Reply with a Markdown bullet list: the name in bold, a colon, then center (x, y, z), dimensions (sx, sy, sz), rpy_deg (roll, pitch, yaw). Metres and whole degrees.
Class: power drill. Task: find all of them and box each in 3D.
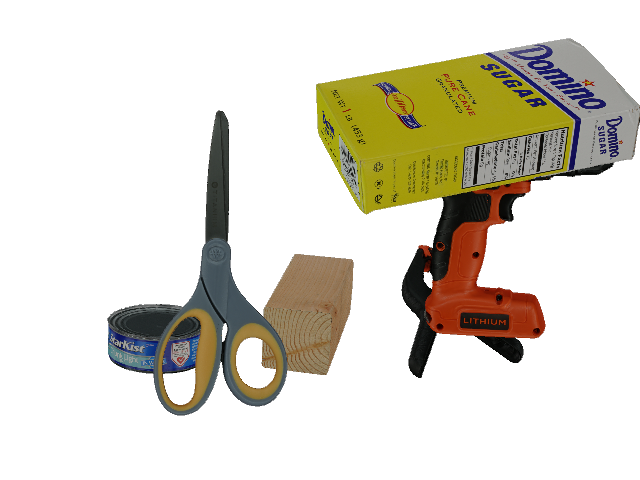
- **power drill**: center (0.160, -0.012, 0.926), dimensions (0.184, 0.188, 0.057), rpy_deg (2, 13, 11)

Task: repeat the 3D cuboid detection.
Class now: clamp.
- **clamp**: center (0.143, 0.073, 1.128), dimensions (0.120, 0.171, 0.039), rpy_deg (3, -43, -10)

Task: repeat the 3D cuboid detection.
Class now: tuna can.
- **tuna can**: center (-0.139, 0.084, 0.912), dimensions (0.086, 0.034, 0.086), rpy_deg (4, 15, -1)

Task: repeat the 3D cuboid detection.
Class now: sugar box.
- **sugar box**: center (0.094, -0.074, 0.654), dimensions (0.176, 0.048, 0.093), rpy_deg (-14, 41, -10)

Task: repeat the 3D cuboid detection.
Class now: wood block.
- **wood block**: center (-0.014, 0.097, 1.473), dimensions (0.091, 0.090, 0.206), rpy_deg (6, 20, 8)

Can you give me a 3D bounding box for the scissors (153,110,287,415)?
- **scissors**: center (-0.052, 0.022, 0.707), dimensions (0.096, 0.202, 0.016), rpy_deg (17, -7, -4)
